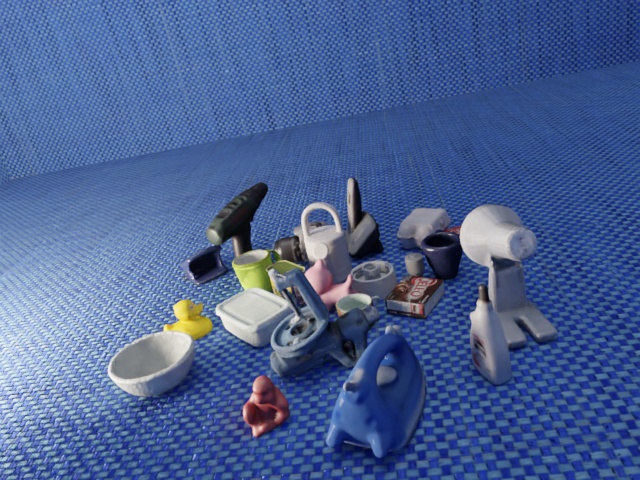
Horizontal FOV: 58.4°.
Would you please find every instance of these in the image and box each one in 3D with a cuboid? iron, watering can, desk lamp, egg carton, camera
[{"bbox_3d":[0.099,0.214,0.907,0.118,0.142,0.259,1,27,28],"label":"iron"},{"bbox_3d":[0.015,0.004,1.361,0.101,0.194,0.172,-17,24,-10],"label":"watering can"},{"bbox_3d":[0.348,0.054,1.056,0.118,0.214,0.203,-13,23,-2],"label":"desk lamp"},{"bbox_3d":[0.269,-0.031,1.472,0.107,0.069,0.151,4,28,33],"label":"egg carton"},{"bbox_3d":[-0.047,0.005,1.509,0.136,0.101,0.143,-8,24,9],"label":"camera"}]

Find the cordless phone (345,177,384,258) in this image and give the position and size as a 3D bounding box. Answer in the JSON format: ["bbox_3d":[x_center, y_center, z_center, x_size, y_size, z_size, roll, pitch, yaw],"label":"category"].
[{"bbox_3d":[0.098,-0.059,1.476,0.094,0.185,0.147,-16,23,-7],"label":"cordless phone"}]

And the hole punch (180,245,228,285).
[{"bbox_3d":[-0.318,0.058,1.538,0.109,0.091,0.100,-26,27,-29],"label":"hole punch"}]

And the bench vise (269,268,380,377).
[{"bbox_3d":[-0.006,0.133,1.045,0.208,0.220,0.121,-20,24,-18],"label":"bench vise"}]

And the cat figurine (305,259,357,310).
[{"bbox_3d":[0.019,0.098,1.242,0.127,0.118,0.067,-1,26,25],"label":"cat figurine"}]

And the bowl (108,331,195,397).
[{"bbox_3d":[-0.318,0.252,1.115,0.167,0.075,0.167,-10,23,5],"label":"bowl"}]

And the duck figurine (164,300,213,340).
[{"bbox_3d":[-0.298,0.175,1.267,0.105,0.086,0.077,-18,24,-13],"label":"duck figurine"}]

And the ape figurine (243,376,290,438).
[{"bbox_3d":[-0.090,0.266,0.945,0.077,0.092,0.076,-3,25,21],"label":"ape figurine"}]

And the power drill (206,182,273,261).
[{"bbox_3d":[-0.194,-0.019,1.501,0.075,0.209,0.230,4,28,34],"label":"power drill"}]

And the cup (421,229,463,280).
[{"bbox_3d":[0.276,0.035,1.287,0.091,0.095,0.117,-9,23,8],"label":"cup"}]

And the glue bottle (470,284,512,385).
[{"bbox_3d":[0.271,0.147,0.932,0.037,0.173,0.078,-19,24,-15],"label":"glue bottle"}]
